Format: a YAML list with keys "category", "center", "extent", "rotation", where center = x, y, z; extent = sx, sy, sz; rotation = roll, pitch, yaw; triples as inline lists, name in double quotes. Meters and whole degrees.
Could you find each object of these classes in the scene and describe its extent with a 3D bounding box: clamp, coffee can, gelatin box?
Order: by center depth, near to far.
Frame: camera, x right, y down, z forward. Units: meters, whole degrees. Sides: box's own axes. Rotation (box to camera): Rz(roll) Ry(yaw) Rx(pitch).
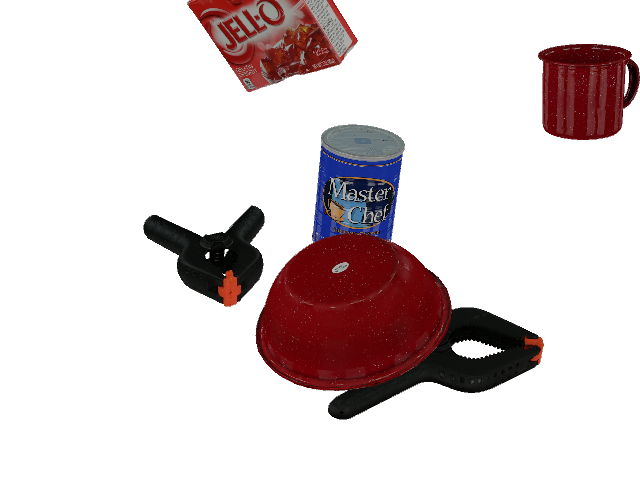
- category: "gelatin box"
  center: [-0.032, -0.139, 0.680]
  extent: [0.089, 0.073, 0.030]
  rotation: [-8, 36, 43]
- category: "clamp"
  center: [-0.090, 0.009, 1.013]
  extent: [0.120, 0.039, 0.172]
  rotation: [-16, 32, -18]
- category: "clamp"
  center: [0.105, 0.111, 1.020]
  extent: [0.210, 0.164, 0.036]
  rotation: [6, -43, 8]
- category: "coffee can"
  center: [0.046, -0.061, 1.330]
  extent: [0.103, 0.140, 0.103]
  rotation: [4, 27, -2]

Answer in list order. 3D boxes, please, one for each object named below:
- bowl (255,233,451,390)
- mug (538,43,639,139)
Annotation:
- category: "bowl"
  center: [0.021, 0.043, 0.851]
  extent: [0.162, 0.055, 0.162]
  rotation: [-9, 36, 7]
- category: "mug"
  center: [0.282, -0.156, 1.109]
  extent: [0.117, 0.081, 0.093]
  rotation: [-15, 25, -24]
